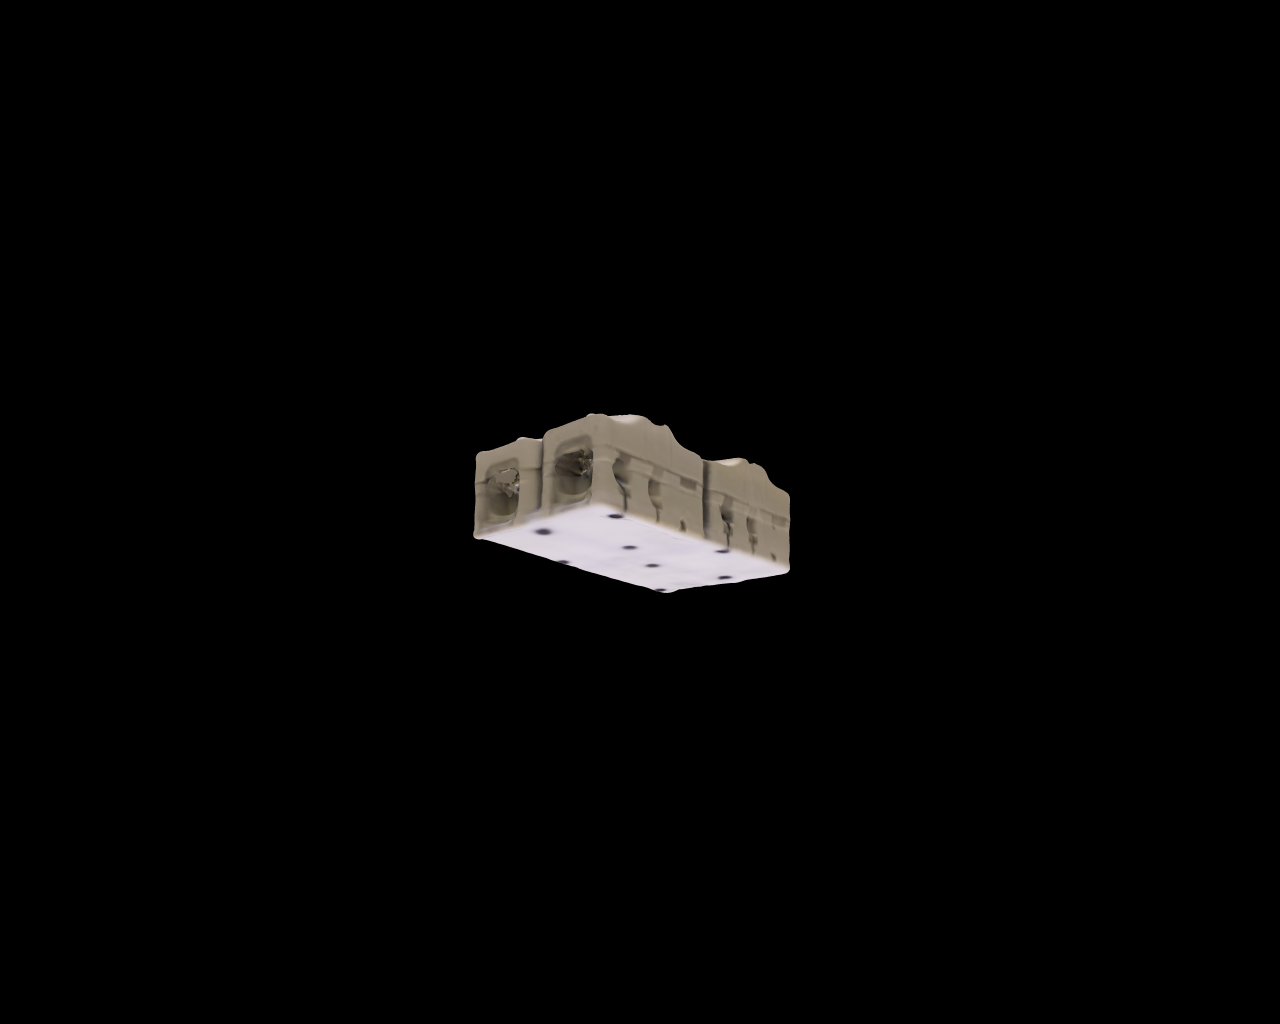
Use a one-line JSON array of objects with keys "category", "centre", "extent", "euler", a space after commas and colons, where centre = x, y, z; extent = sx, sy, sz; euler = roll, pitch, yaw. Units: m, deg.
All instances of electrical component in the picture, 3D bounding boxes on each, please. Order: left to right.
[{"category": "electrical component", "centre": [0.001, -0.003, 0.650], "extent": [0.105, 0.060, 0.186], "euler": [-14, -22, 38]}]
